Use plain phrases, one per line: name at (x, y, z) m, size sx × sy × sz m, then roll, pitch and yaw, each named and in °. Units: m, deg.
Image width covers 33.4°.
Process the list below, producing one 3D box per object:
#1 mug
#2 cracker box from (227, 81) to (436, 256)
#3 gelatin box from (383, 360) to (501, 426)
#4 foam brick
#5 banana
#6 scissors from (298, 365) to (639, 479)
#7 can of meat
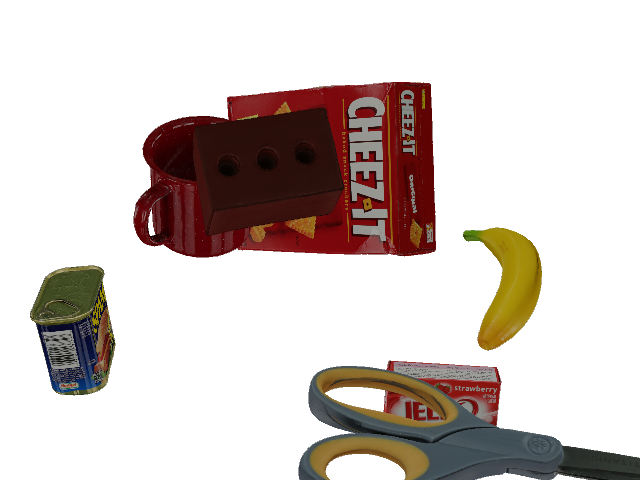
mug at (-0.101, -0.035, 0.847) m, size 0.093 × 0.081 × 0.117 m, roll 28°, pitch 45°, yaw 25°
cracker box at (0.006, -0.069, 1.063) m, size 0.214 × 0.164 × 0.071 m, roll 2°, pitch 7°, yaw 40°
gelatin box at (0.094, 0.135, 0.843) m, size 0.089 × 0.073 × 0.030 m, roll 3°, pitch 22°, yaw 2°
foam brick at (-0.032, -0.039, 0.617) m, size 0.078 × 0.053 × 0.051 m, roll -11°, pitch -13°, yaw -10°
banana at (0.178, 0.038, 1.018) m, size 0.070 × 0.037 × 0.197 m, roll -25°, pitch 25°, yaw 17°
scissors at (0.079, 0.100, 0.449) m, size 0.202 × 0.016 × 0.096 m, roll 16°, pitch 34°, yaw 23°
can of meat at (-0.228, 0.084, 0.998) m, size 0.057 × 0.084 × 0.102 m, roll -6°, pitch 26°, yaw 0°
